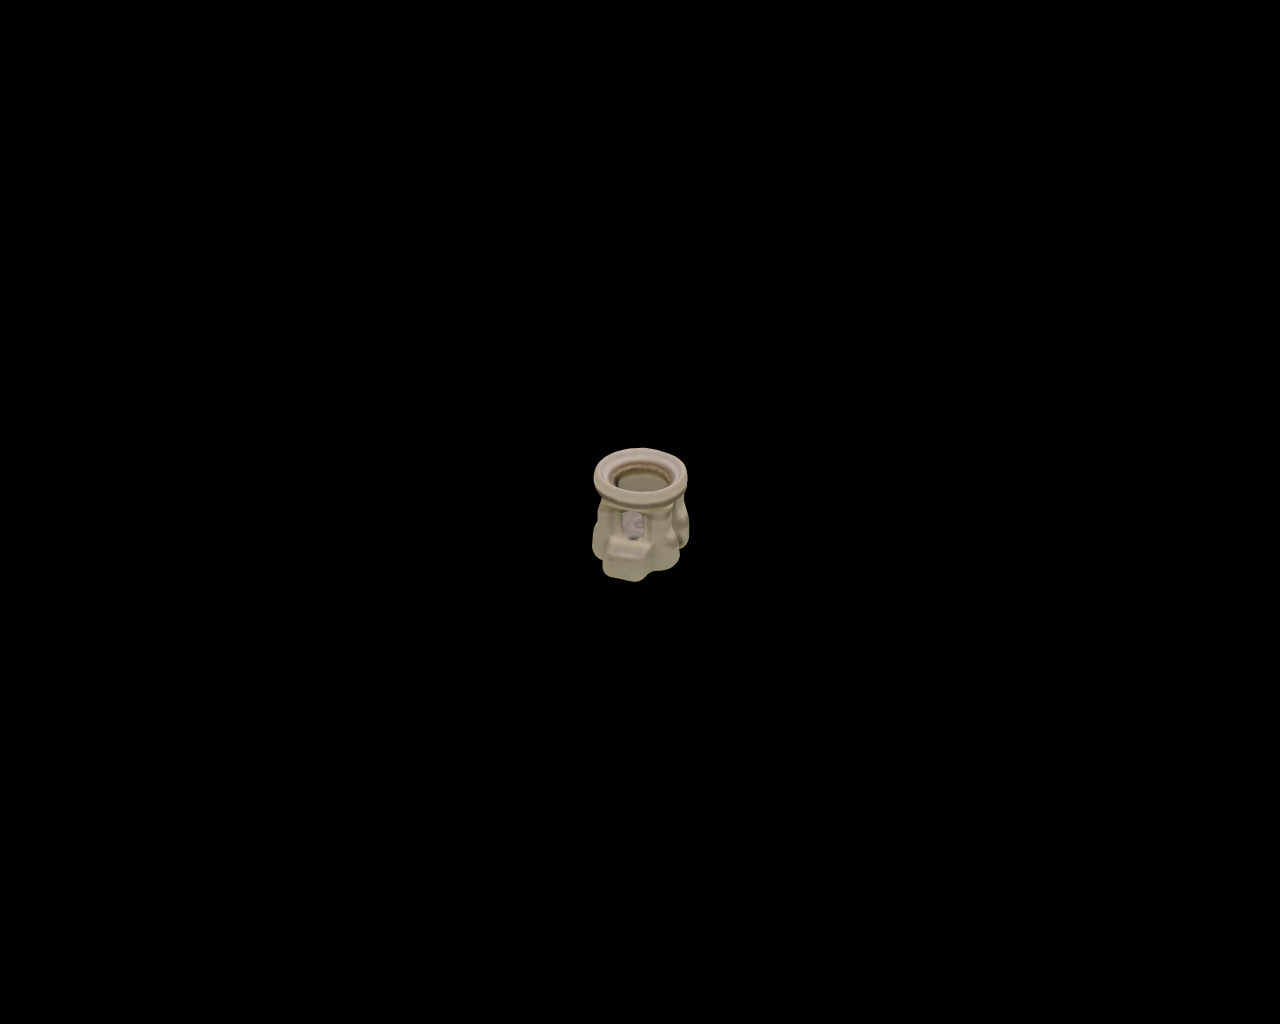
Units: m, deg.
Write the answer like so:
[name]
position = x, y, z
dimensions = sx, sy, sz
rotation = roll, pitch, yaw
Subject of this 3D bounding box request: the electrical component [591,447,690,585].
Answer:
[electrical component]
position = 0.001, -0.003, 0.650
dimensions = 0.058, 0.056, 0.078
rotation = 10, 35, 15
